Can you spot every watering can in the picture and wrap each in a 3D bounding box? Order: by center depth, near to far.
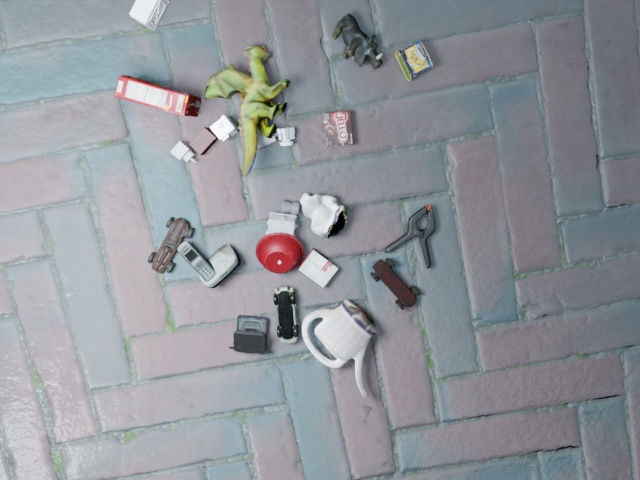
[{"bbox_3d":[0.101,0.351,1.732,0.224,0.105,0.346,-44,96,4],"label":"watering can"}]

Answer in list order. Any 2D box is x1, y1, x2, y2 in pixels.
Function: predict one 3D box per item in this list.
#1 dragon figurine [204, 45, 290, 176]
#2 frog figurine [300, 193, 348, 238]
[{"bbox_3d":[-0.239,-0.424,1.591,0.243,0.121,0.414,26,80,-1],"label":"dragon figurine"},{"bbox_3d":[0.005,-0.085,1.688,0.161,0.123,0.136,29,109,31],"label":"frog figurine"}]
